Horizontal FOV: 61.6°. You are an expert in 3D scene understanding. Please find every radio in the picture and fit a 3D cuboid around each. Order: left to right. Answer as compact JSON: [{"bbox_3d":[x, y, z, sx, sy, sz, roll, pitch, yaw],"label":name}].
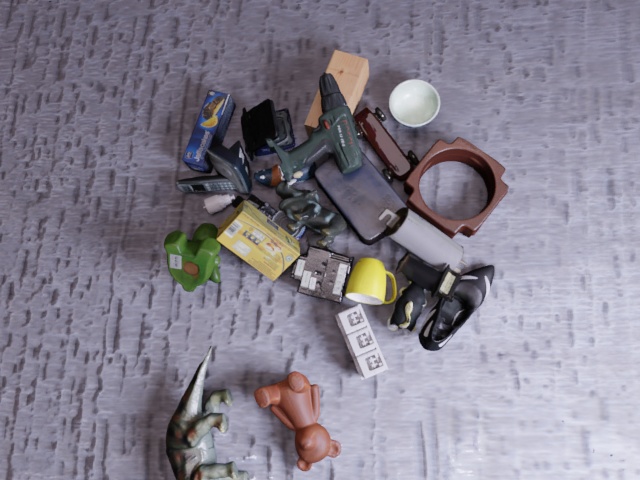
[{"bbox_3d":[0.096,-0.106,1.274,0.131,0.073,0.230,-37,75,-2],"label":"radio"}]

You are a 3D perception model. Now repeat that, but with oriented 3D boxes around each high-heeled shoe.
[{"bbox_3d":[0.302,0.138,1.161,0.086,0.145,0.248,39,86,11],"label":"high-heeled shoe"}]

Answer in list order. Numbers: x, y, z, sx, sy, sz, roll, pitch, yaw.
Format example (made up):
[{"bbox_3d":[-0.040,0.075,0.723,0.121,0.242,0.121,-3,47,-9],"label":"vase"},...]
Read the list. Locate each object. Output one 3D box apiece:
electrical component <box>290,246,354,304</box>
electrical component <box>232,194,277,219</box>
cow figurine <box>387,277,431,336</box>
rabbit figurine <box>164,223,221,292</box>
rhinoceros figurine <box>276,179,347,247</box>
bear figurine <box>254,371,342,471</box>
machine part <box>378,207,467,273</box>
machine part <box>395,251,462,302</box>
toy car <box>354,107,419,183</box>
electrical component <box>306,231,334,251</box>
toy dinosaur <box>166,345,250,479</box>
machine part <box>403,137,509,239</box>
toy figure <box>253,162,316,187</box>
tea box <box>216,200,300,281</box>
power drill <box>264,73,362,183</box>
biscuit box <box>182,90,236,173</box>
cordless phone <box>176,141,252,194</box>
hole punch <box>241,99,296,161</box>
[{"bbox_3d":[0.002,0.075,1.240,0.134,0.058,0.114,17,90,8],"label":"electrical component"},{"bbox_3d":[-0.166,-0.068,1.299,0.119,0.047,0.075,23,76,48],"label":"electrical component"},{"bbox_3d":[0.207,0.126,1.198,0.068,0.098,0.167,22,74,13],"label":"cow figurine"},{"bbox_3d":[-0.271,0.033,1.251,0.121,0.170,0.158,3,120,8],"label":"rabbit figurine"},{"bbox_3d":[-0.026,-0.069,1.244,0.190,0.073,0.112,34,62,9],"label":"rhinoceros figurine"},{"bbox_3d":[-0.043,0.391,1.153,0.120,0.131,0.196,-25,70,9],"label":"bear figurine"},{"bbox_3d":[0.234,0.001,1.199,0.243,0.079,0.079,34,82,-17],"label":"machine part"},{"bbox_3d":[0.236,0.076,1.169,0.139,0.039,0.084,26,64,6],"label":"machine part"},{"bbox_3d":[0.156,-0.231,1.305,0.089,0.053,0.202,-38,77,13],"label":"toy car"},{"bbox_3d":[-0.003,-0.004,1.285,0.063,0.021,0.094,-20,80,2],"label":"electrical component"},{"bbox_3d":[-0.273,0.453,1.171,0.192,0.131,0.405,-16,71,2],"label":"toy dinosaur"},{"bbox_3d":[0.312,-0.118,1.248,0.202,0.087,0.201,37,83,13],"label":"machine part"},{"bbox_3d":[-0.084,-0.162,1.308,0.155,0.064,0.057,-15,91,2],"label":"toy figure"},{"bbox_3d":[-0.138,0.002,1.221,0.169,0.068,0.098,40,108,-22],"label":"tea box"},{"bbox_3d":[-0.019,-0.239,1.223,0.207,0.086,0.232,-26,92,-7],"label":"power drill"},{"bbox_3d":[-0.278,-0.271,1.352,0.059,0.062,0.202,16,79,10],"label":"biscuit box"},{"bbox_3d":[-0.264,-0.162,1.284,0.184,0.146,0.089,-7,67,3],"label":"cordless phone"},{"bbox_3d":[-0.129,-0.272,1.335,0.116,0.092,0.142,-19,77,33],"label":"hole punch"}]
